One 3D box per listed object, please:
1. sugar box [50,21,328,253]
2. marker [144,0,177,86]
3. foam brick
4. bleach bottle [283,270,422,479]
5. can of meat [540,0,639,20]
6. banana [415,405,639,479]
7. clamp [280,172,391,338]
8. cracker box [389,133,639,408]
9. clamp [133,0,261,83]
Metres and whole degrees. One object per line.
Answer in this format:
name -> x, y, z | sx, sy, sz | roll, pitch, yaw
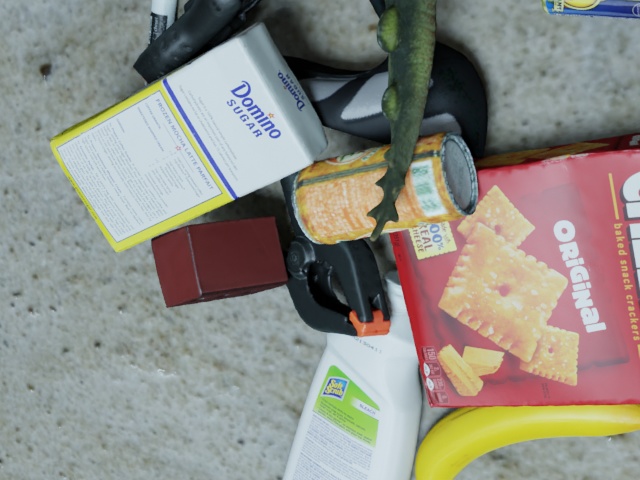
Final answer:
sugar box -> -0.089, -0.065, 0.710 | 0.176, 0.048, 0.093 | -22, 106, 29
marker -> -0.126, -0.132, 0.827 | 0.020, 0.020, 0.121 | 20, 114, 22
foam brick -> -0.071, 0.015, 0.758 | 0.053, 0.078, 0.051 | -18, 82, 53
bleach bottle -> 0.035, 0.143, 0.803 | 0.103, 0.068, 0.251 | 26, 115, 23
can of meat -> 0.177, -0.179, 0.624 | 0.084, 0.057, 0.102 | 11, 111, 28
banana -> 0.135, 0.140, 0.765 | 0.198, 0.037, 0.069 | -34, 106, 34
clamp -> -0.005, 0.001, 0.769 | 0.172, 0.039, 0.120 | 37, 125, 38
cracker box -> 0.159, 0.022, 0.689 | 0.214, 0.072, 0.164 | -6, 103, 30
clamp -> -0.074, -0.152, 0.725 | 0.210, 0.164, 0.036 | -31, 102, 42
